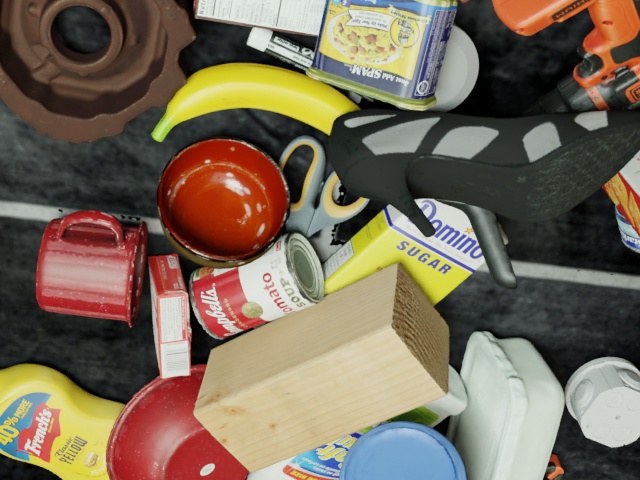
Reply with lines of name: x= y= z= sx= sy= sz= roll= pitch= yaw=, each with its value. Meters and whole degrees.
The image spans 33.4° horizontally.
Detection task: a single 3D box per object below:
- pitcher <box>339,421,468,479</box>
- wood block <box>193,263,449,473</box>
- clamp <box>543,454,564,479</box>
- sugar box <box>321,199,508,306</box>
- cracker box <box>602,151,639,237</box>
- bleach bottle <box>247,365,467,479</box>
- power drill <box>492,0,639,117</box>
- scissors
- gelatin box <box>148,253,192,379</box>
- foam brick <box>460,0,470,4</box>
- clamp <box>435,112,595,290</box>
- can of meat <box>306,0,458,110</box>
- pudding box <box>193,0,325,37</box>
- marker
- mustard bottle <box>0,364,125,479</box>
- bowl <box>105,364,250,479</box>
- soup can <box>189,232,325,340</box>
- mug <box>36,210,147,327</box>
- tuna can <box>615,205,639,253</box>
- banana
pitcher: x=0.090 y=0.264 z=0.976 sx=0.149 sy=0.145 sz=0.243 roll=-9 pitch=148 yaw=2
wood block: x=0.003 y=0.116 z=0.939 sx=0.206 sy=0.090 sz=0.090 roll=-27 pitch=119 yaw=24
clamp: x=0.164 y=0.292 z=1.125 sx=0.164 sy=0.036 sz=0.210 roll=37 pitch=106 yaw=-15
sugar box: x=0.074 y=0.023 z=0.969 sx=0.176 sy=0.048 sz=0.093 roll=-42 pitch=113 yaw=18
cracker box: x=0.327 y=-0.053 z=0.855 sx=0.164 sy=0.213 sz=0.072 roll=-23 pitch=117 yaw=7
bleach bottle: x=0.021 y=0.200 z=1.051 sx=0.102 sy=0.068 sz=0.251 roll=37 pitch=112 yaw=-23
power drill: x=0.207 y=-0.156 z=0.843 sx=0.185 sy=0.057 sz=0.187 roll=-33 pitch=146 yaw=19
scissors: x=-0.006 y=0.001 z=0.965 sx=0.096 sy=0.016 sz=0.202 roll=5 pitch=117 yaw=-2
gelatin box: x=-0.134 y=0.067 z=0.958 sx=0.030 sy=0.073 sz=0.089 roll=-5 pitch=118 yaw=-12
foam brick: x=0.109 y=-0.226 z=0.822 sx=0.051 sy=0.078 sz=0.053 roll=-36 pitch=115 yaw=12
clamp: x=0.132 y=-0.042 z=0.897 sx=0.171 sy=0.039 sz=0.120 roll=31 pitch=75 yaw=6
can of meat: x=0.048 y=-0.155 z=0.814 sx=0.102 sy=0.057 sz=0.084 roll=21 pitch=113 yaw=19
pudding box: x=-0.039 y=-0.213 z=0.838 sx=0.113 sy=0.039 sz=0.090 roll=9 pitch=118 yaw=-8
marker: x=-0.002 y=-0.145 z=0.883 sx=0.121 sy=0.020 sz=0.020 roll=23 pitch=114 yaw=-11
mustard bottle: x=-0.261 y=0.170 z=1.011 sx=0.191 sy=0.058 sz=0.096 roll=31 pitch=110 yaw=-19
bowl: x=-0.117 y=0.201 z=1.007 sx=0.161 sy=0.055 sz=0.162 roll=-13 pitch=118 yaw=-27
soup can: x=-0.055 y=0.040 z=0.942 sx=0.102 sy=0.068 sz=0.068 roll=-21 pitch=119 yaw=21
mug: x=-0.195 y=0.018 z=0.914 sx=0.081 sy=0.093 sz=0.117 roll=7 pitch=141 yaw=-3
tuna can: x=0.305 y=-0.025 z=0.941 sx=0.086 sy=0.086 sz=0.033 roll=-21 pitch=117 yaw=6
banana: x=-0.040 y=-0.112 z=0.891 sx=0.197 sy=0.037 sz=0.070 roll=3 pitch=114 yaw=-10
